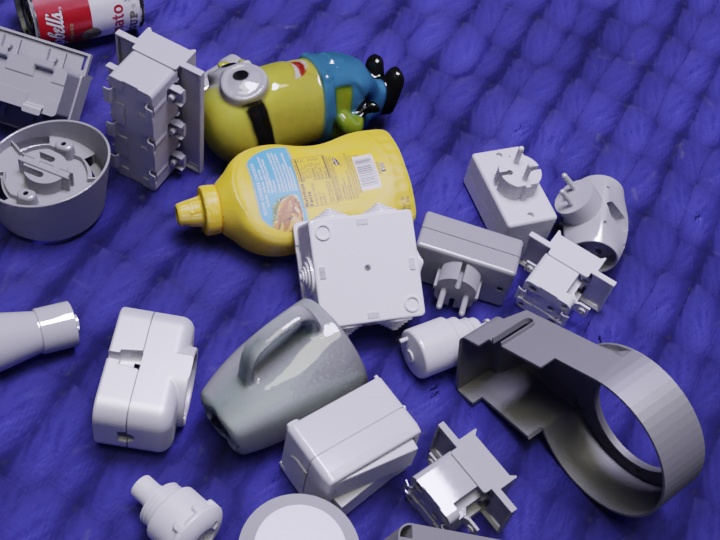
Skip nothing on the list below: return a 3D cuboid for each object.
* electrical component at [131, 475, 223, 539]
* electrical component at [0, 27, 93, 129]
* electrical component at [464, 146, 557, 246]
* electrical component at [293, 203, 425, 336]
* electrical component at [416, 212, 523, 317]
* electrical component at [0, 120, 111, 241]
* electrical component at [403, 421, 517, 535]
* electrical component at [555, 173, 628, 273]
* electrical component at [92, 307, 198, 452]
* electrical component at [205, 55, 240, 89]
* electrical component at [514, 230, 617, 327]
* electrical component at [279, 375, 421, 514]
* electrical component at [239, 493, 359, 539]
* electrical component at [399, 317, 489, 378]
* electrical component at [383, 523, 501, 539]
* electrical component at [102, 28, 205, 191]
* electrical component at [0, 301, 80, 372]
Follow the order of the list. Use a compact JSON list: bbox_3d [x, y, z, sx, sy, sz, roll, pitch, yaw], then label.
[{"bbox_3d":[-0.127,0.163,0.723,0.062,0.048,0.048,35,56,23],"label":"electrical component"},{"bbox_3d":[-0.298,-0.163,0.907,0.121,0.063,0.078,18,94,2],"label":"electrical component"},{"bbox_3d":[0.133,-0.073,0.922,0.047,0.075,0.083,-11,57,-18],"label":"electrical component"},{"bbox_3d":[0.000,0.000,0.838,0.100,0.048,0.099,-7,88,-16],"label":"electrical component"},{"bbox_3d":[0.081,0.005,0.874,0.083,0.047,0.075,18,53,2],"label":"electrical component"},{"bbox_3d":[-0.249,-0.074,0.858,0.099,0.064,0.099,5,54,-7],"label":"electrical component"},{"bbox_3d":[0.070,0.154,0.766,0.064,0.042,0.081,-29,63,-26],"label":"electrical component"},{"bbox_3d":[0.193,-0.051,0.922,0.079,0.043,0.077,44,45,-33],"label":"electrical component"},{"bbox_3d":[-0.151,0.079,0.772,0.059,0.053,0.095,10,53,-3],"label":"electrical component"},{"bbox_3d":[-0.124,-0.166,0.965,0.046,0.040,0.040,-35,67,-24],"label":"electrical component"},{"bbox_3d":[0.164,0.010,0.889,0.081,0.042,0.063,33,57,14],"label":"electrical component"},{"bbox_3d":[0.000,0.126,0.762,0.096,0.061,0.061,-26,62,-27],"label":"electrical component"},{"bbox_3d":[-0.042,0.194,0.711,0.080,0.051,0.080,5,54,-7],"label":"electrical component"},{"bbox_3d":[0.068,0.056,0.838,0.078,0.040,0.040,-19,60,-22],"label":"electrical component"},{"bbox_3d":[0.060,0.216,0.693,0.113,0.057,0.078,16,51,-21],"label":"electrical component"},{"bbox_3d":[-0.169,-0.126,0.876,0.079,0.121,0.063,27,57,10],"label":"electrical component"},{"bbox_3d":[-0.240,0.046,0.789,0.065,0.044,0.044,-14,58,-25],"label":"electrical component"}]
